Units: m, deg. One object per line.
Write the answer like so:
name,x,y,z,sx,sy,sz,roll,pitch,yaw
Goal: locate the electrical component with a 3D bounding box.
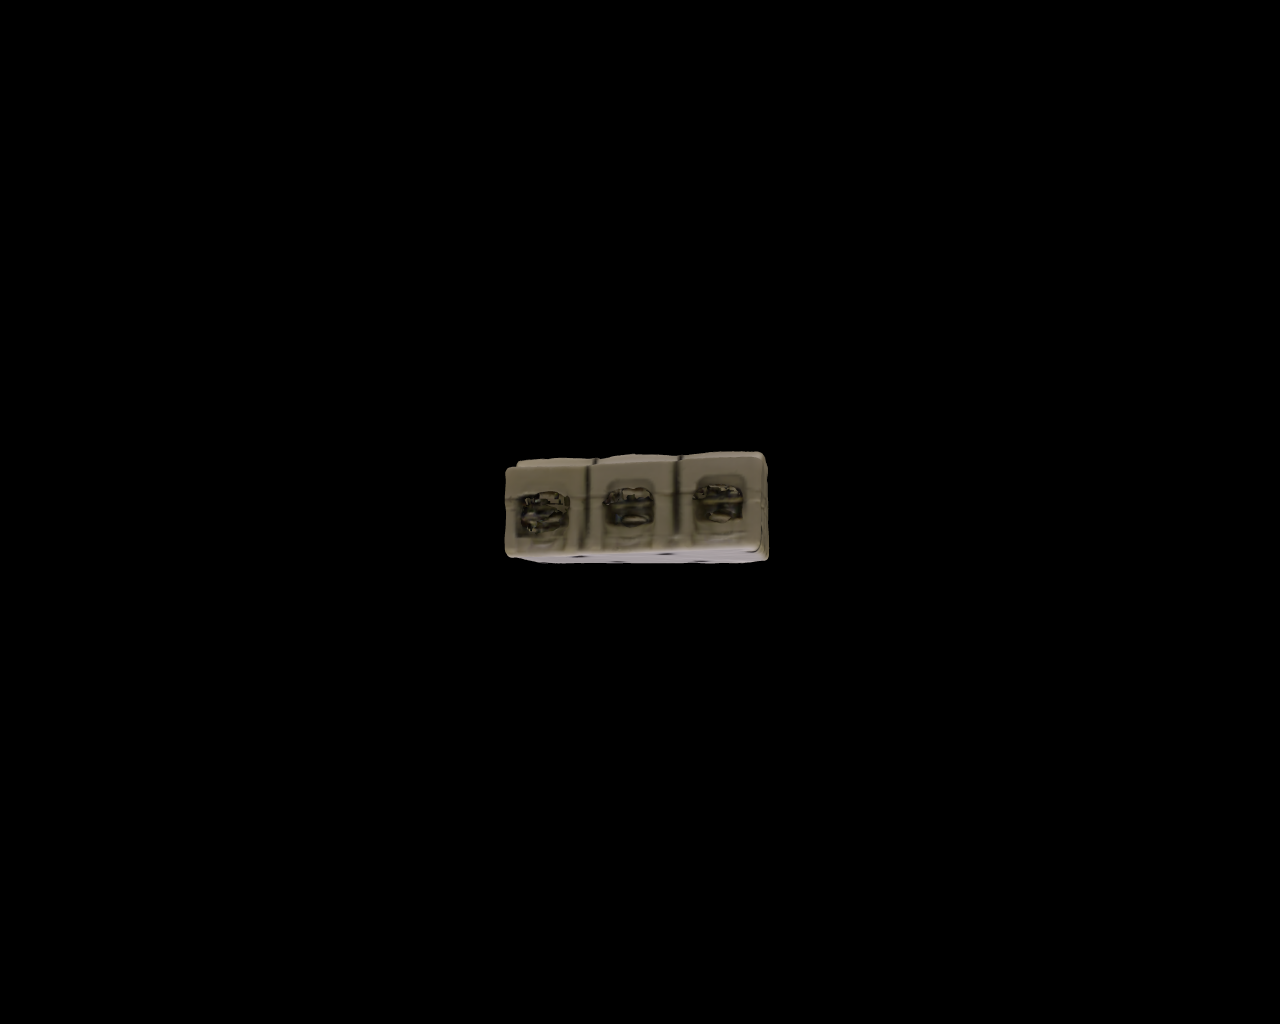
electrical component,0.001,-0.003,0.650,0.150,0.061,0.089,-1,-7,9
